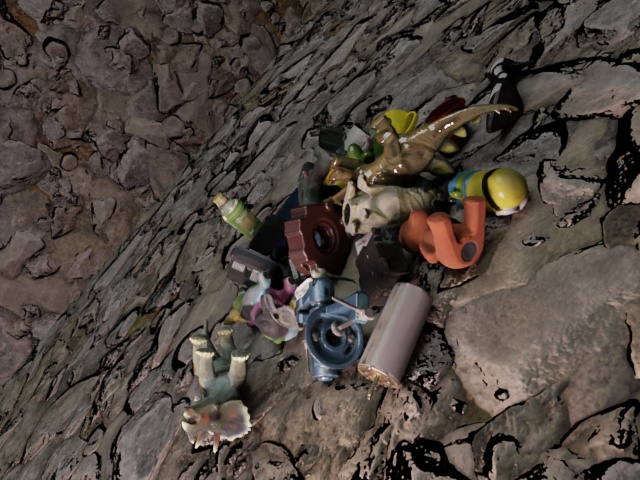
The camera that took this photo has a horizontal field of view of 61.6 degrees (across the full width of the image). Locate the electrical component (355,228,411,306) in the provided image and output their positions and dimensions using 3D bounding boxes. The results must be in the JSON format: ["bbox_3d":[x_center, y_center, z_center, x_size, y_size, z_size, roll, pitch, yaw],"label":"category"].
[{"bbox_3d":[0.115,0.061,1.035,0.115,0.058,0.134,-101,23,-43],"label":"electrical component"}]

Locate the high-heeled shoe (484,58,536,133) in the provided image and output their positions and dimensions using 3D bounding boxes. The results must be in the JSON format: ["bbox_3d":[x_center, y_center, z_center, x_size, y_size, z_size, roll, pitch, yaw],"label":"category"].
[{"bbox_3d":[0.385,-0.321,1.201,0.249,0.086,0.145,-53,25,-21],"label":"high-heeled shoe"}]

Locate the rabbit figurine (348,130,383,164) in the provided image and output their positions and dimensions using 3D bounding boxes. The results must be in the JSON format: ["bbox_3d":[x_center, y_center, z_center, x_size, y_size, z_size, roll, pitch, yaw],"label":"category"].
[{"bbox_3d":[0.145,-0.174,1.286,0.170,0.159,0.121,-59,37,2],"label":"rabbit figurine"}]

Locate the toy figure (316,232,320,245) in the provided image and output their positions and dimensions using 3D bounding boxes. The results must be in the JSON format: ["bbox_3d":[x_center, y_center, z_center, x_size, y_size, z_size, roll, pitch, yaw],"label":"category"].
[{"bbox_3d":[-0.027,0.022,1.355,0.154,0.058,0.064,-32,-4,30],"label":"toy figure"}]

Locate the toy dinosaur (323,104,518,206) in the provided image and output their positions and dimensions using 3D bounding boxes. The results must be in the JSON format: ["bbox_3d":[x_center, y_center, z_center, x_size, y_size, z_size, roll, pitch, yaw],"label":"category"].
[{"bbox_3d":[0.183,-0.178,1.157,0.471,0.198,0.105,-33,35,37],"label":"toy dinosaur"}]

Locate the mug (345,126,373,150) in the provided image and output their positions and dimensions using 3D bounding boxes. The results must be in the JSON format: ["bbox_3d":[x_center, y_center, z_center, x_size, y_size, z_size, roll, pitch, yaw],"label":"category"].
[{"bbox_3d":[0.102,-0.253,1.518,0.107,0.080,0.110,-52,30,12],"label":"mug"}]

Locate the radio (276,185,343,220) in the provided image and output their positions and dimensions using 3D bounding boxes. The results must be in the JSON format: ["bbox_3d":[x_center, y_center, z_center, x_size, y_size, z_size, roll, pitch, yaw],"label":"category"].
[{"bbox_3d":[-0.019,-0.080,1.460,0.230,0.073,0.131,8,58,56],"label":"radio"}]

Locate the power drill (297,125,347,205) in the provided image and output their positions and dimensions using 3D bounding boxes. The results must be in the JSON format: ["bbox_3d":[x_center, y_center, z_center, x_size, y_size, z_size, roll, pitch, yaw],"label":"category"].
[{"bbox_3d":[-0.005,-0.184,1.348,0.232,0.086,0.207,-89,25,-45],"label":"power drill"}]

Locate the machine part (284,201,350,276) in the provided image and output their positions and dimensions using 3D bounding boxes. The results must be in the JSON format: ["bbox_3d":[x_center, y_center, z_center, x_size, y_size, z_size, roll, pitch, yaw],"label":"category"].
[{"bbox_3d":[-0.003,-0.004,1.226,0.056,0.179,0.179,-12,44,43],"label":"machine part"}]

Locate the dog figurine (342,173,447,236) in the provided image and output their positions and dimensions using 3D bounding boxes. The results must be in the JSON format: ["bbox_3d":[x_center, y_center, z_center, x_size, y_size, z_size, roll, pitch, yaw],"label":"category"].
[{"bbox_3d":[0.156,-0.065,1.143,0.172,0.190,0.121,163,109,-72],"label":"dog figurine"}]

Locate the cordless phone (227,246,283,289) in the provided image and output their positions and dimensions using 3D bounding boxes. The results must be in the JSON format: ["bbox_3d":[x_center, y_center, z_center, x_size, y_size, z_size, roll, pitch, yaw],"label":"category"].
[{"bbox_3d":[-0.150,0.073,1.425,0.088,0.147,0.184,-71,-17,6],"label":"cordless phone"}]

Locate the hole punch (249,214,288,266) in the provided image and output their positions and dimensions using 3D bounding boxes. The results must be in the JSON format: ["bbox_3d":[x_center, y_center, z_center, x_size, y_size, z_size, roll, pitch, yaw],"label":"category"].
[{"bbox_3d":[-0.109,0.003,1.432,0.116,0.092,0.142,-58,33,-8],"label":"hole punch"}]

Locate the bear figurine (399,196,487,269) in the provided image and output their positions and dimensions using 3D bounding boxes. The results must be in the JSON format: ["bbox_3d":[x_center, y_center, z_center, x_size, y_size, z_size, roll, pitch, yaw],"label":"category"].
[{"bbox_3d":[0.214,-0.023,1.006,0.120,0.131,0.196,-24,26,-18],"label":"bear figurine"}]

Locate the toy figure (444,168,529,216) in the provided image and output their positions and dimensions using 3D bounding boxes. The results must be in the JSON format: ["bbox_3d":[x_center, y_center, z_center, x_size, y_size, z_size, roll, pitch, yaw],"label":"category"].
[{"bbox_3d":[0.303,-0.093,1.002,0.082,0.089,0.180,-57,31,-6],"label":"toy figure"}]

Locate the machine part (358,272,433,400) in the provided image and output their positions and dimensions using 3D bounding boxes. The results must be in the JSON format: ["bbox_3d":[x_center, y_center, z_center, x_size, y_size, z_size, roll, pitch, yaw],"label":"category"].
[{"bbox_3d":[0.132,0.161,0.926,0.079,0.079,0.243,-8,46,50],"label":"machine part"}]

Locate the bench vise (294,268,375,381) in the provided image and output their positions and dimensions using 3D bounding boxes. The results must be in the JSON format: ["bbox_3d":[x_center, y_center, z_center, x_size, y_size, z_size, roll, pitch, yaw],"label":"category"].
[{"bbox_3d":[0.032,0.141,0.999,0.240,0.129,0.223,-40,36,57],"label":"bench vise"}]

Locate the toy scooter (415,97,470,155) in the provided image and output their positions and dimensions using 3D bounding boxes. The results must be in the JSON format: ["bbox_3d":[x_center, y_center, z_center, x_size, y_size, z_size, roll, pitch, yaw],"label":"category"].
[{"bbox_3d":[0.303,-0.277,1.265,0.135,0.075,0.184,-40,23,11],"label":"toy scooter"}]

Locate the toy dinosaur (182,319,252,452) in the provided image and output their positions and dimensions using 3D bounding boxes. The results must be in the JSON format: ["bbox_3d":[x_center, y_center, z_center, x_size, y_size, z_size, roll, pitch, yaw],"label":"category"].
[{"bbox_3d":[-0.224,0.308,1.184,0.405,0.131,0.192,-151,63,-77],"label":"toy dinosaur"}]

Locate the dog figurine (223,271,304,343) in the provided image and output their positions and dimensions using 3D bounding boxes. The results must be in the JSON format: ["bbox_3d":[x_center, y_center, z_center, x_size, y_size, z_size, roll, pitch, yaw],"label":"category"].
[{"bbox_3d":[-0.140,0.176,1.255,0.219,0.108,0.191,-43,50,41],"label":"dog figurine"}]

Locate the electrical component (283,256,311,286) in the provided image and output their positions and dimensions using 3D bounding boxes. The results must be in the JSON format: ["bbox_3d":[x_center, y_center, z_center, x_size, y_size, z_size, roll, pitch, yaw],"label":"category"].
[{"bbox_3d":[-0.036,0.080,1.290,0.075,0.047,0.119,-33,68,30],"label":"electrical component"}]
